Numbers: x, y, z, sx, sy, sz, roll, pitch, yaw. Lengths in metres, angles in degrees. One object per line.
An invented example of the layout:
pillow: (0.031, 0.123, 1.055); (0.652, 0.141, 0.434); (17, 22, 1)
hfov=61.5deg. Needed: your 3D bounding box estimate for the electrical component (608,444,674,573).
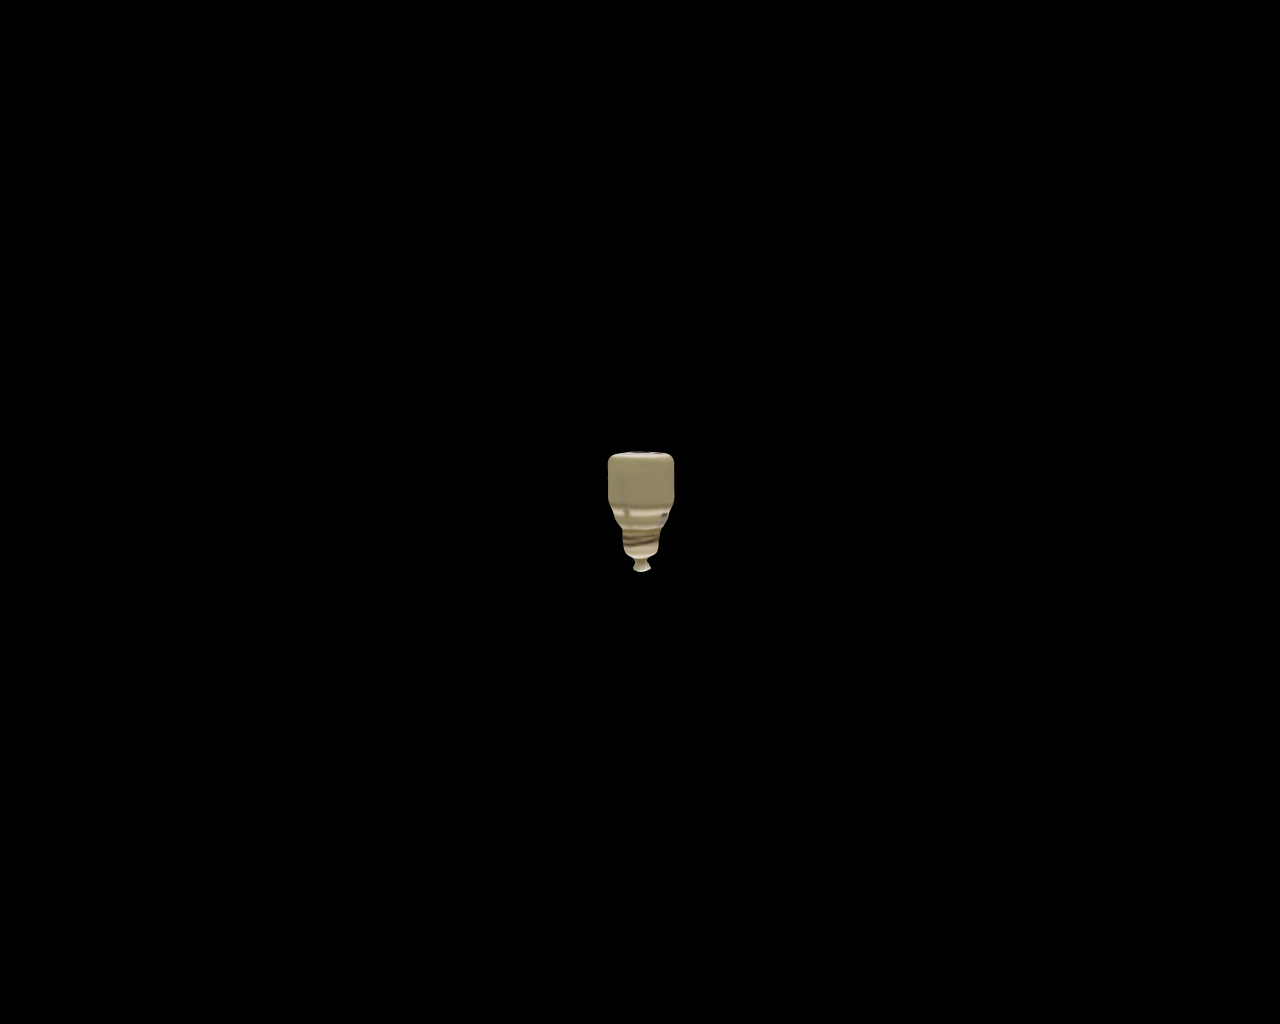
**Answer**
electrical component: (0.001, -0.003, 0.650); (0.040, 0.078, 0.040); (0, 7, 0)
